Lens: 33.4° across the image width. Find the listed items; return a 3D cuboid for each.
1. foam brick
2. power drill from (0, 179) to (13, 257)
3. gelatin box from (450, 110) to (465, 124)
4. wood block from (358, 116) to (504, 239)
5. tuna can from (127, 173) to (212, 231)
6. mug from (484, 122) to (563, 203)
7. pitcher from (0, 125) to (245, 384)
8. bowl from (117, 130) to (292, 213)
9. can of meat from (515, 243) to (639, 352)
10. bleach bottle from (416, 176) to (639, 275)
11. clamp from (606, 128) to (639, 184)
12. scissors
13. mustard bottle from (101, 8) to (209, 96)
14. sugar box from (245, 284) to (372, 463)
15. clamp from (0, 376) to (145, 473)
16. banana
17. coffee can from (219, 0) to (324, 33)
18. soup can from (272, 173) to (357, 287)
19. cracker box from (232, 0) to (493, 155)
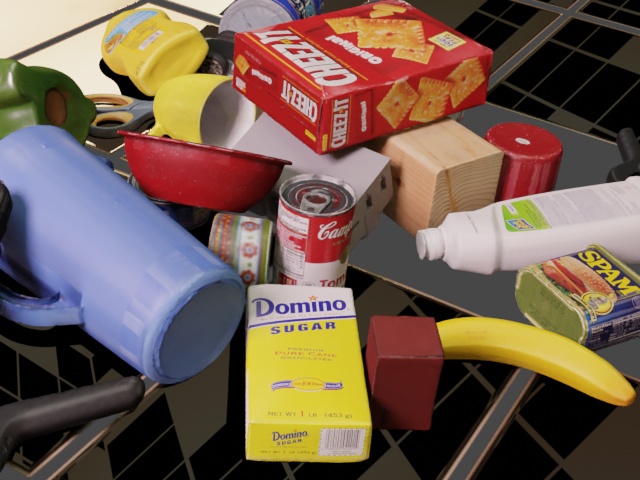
[{"bbox_3d":[0.063,0.103,0.833,0.053,0.078,0.051,3,35,-5],"label":"foam brick"},{"bbox_3d":[-0.338,0.030,0.820,0.188,0.057,0.184,-1,54,19],"label":"power drill"},{"bbox_3d":[0.149,-0.166,1.259,0.030,0.073,0.089,20,36,20],"label":"gelatin box"},{"bbox_3d":[0.083,-0.091,1.118,0.090,0.091,0.206,-18,41,-31],"label":"wood block"},{"bbox_3d":[-0.149,-0.043,1.059,0.086,0.034,0.086,4,33,-3],"label":"tuna can"},{"bbox_3d":[0.207,-0.077,1.126,0.093,0.081,0.117,6,33,-1],"label":"mug"},{"bbox_3d":[-0.187,0.018,0.883,0.243,0.149,0.144,34,-1,30],"label":"pitcher"},{"bbox_3d":[-0.108,-0.059,0.973,0.162,0.055,0.162,10,3,-1],"label":"bowl"},{"bbox_3d":[0.237,0.055,0.957,0.083,0.057,0.102,-14,38,-23],"label":"can of meat"},{"bbox_3d":[0.215,-0.010,1.047,0.250,0.068,0.102,-5,29,-11],"label":"bleach bottle"},{"bbox_3d":[0.376,-0.068,1.183,0.120,0.039,0.171,13,38,19],"label":"clamp"},{"bbox_3d":[-0.183,-0.143,1.221,0.201,0.016,0.096,1,35,-8],"label":"scissors"},{"bbox_3d":[-0.216,-0.239,1.301,0.096,0.058,0.192,-43,39,-8],"label":"mustard bottle"},{"bbox_3d":[-0.013,0.101,0.853,0.093,0.048,0.176,2,35,-6],"label":"sugar box"},{"bbox_3d":[-0.255,0.129,0.778,0.165,0.036,0.209,21,36,30],"label":"clamp"},{"bbox_3d":[0.164,0.099,0.899,0.198,0.037,0.069,7,51,4],"label":"banana"},{"bbox_3d":[-0.061,-0.285,1.377,0.103,0.103,0.140,12,34,9],"label":"coffee can"},{"bbox_3d":[-0.006,0.001,0.953,0.068,0.102,0.068,4,33,-3],"label":"soup can"},{"bbox_3d":[0.042,-0.176,1.091,0.213,0.072,0.164,-19,41,-30],"label":"cracker box"}]
